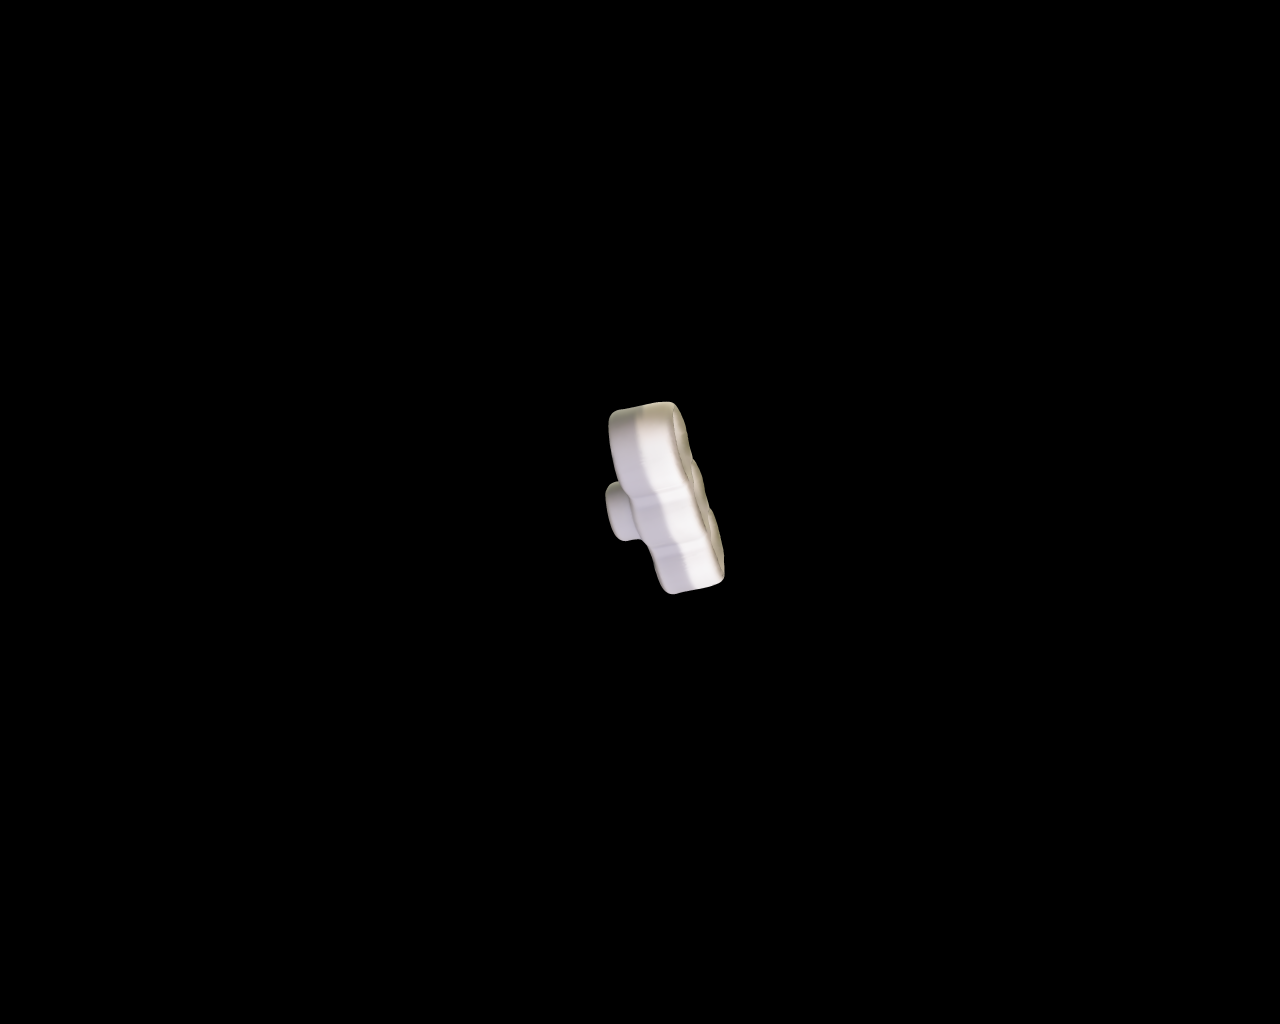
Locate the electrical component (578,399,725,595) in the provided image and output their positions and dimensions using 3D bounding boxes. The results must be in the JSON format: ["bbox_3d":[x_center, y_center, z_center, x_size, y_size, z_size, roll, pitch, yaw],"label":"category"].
[{"bbox_3d":[0.001,-0.003,0.650,0.074,0.052,0.138,-11,-47,11],"label":"electrical component"}]
